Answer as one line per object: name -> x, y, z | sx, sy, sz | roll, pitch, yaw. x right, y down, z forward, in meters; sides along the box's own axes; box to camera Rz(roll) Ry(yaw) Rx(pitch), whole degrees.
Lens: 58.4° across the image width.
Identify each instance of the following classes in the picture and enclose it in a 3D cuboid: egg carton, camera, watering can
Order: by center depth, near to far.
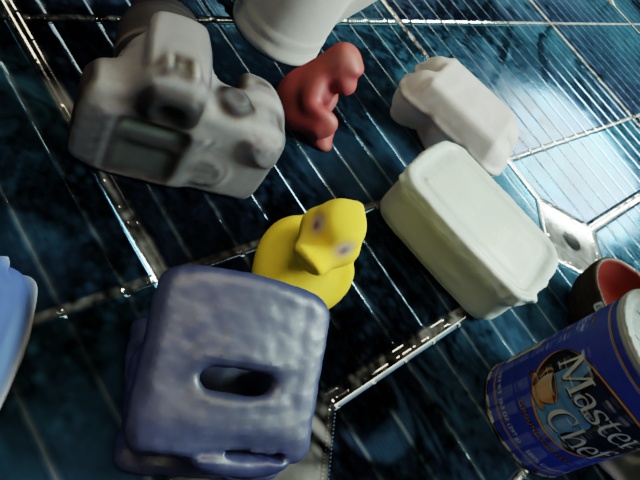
camera -> -0.100, -0.119, 0.427 | 0.144, 0.100, 0.136 | 12, 52, -28
watering can -> 0.005, -0.275, 0.553 | 0.173, 0.193, 0.101 | -15, 68, -41
egg carton -> 0.153, -0.136, 0.643 | 0.150, 0.069, 0.107 | 42, 44, -2

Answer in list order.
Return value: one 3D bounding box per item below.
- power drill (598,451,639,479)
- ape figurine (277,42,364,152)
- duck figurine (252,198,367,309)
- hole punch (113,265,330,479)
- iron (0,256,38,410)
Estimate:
power drill -> 0.326, 0.145, 0.454 | 0.229, 0.208, 0.076 | 51, 45, 8
ape figurine -> 0.006, -0.140, 0.525 | 0.076, 0.092, 0.078 | 39, 44, -4
duck figurine -> 0.004, 0.002, 0.421 | 0.077, 0.086, 0.105 | 43, 44, 0
hole punch -> -0.050, 0.078, 0.321 | 0.109, 0.091, 0.101 | 15, 51, -26
iron -> -0.190, 0.064, 0.196 | 0.119, 0.141, 0.259 | 39, 44, -4
